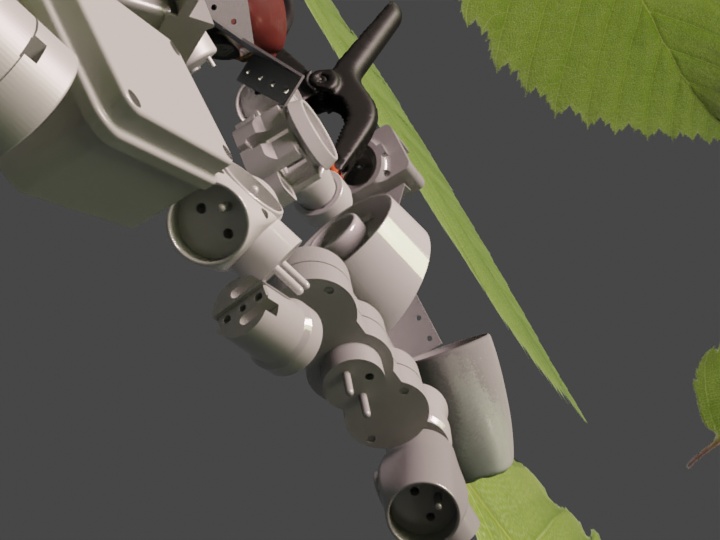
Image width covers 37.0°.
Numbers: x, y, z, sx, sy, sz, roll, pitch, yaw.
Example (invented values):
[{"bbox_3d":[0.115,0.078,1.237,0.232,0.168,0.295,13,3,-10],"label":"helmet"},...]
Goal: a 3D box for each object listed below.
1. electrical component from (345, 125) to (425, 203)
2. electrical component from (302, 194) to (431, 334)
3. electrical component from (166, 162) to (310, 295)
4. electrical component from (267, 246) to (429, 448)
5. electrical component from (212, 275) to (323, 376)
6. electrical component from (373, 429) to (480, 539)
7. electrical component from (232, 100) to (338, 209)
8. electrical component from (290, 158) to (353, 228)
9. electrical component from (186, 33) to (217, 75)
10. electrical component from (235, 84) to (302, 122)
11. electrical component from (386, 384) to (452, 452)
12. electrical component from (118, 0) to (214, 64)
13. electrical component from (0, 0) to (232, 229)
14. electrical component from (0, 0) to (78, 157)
[{"bbox_3d":[0.003,-0.083,0.966,0.050,0.089,0.056,65,11,26],"label":"electrical component"},{"bbox_3d":[0.000,0.000,0.703,0.064,0.099,0.099,50,13,-19],"label":"electrical component"},{"bbox_3d":[-0.058,-0.016,0.572,0.079,0.044,0.077,43,10,0],"label":"electrical component"},{"bbox_3d":[-0.006,0.057,0.629,0.138,0.052,0.073,54,11,-30],"label":"electrical component"},{"bbox_3d":[-0.047,0.028,0.546,0.046,0.040,0.040,40,22,-48],"label":"electrical component"},{"bbox_3d":[0.047,0.146,0.656,0.079,0.044,0.077,58,10,-11],"label":"electrical component"},{"bbox_3d":[-0.054,-0.090,0.799,0.058,0.057,0.078,46,17,-55],"label":"electrical component"},{"bbox_3d":[-0.036,-0.064,0.849,0.055,0.045,0.045,49,15,-49],"label":"electrical component"},{"bbox_3d":[-0.125,-0.157,0.685,0.078,0.040,0.040,58,10,-9],"label":"electrical component"},{"bbox_3d":[-0.066,-0.126,0.879,0.079,0.044,0.077,58,10,-14],"label":"electrical component"},{"bbox_3d":[0.039,0.108,0.728,0.045,0.045,0.055,57,11,-15],"label":"electrical component"},{"bbox_3d":[-0.131,-0.163,0.582,0.063,0.078,0.121,9,44,-38],"label":"electrical component"},{"bbox_3d":[-0.110,-0.070,0.459,0.078,0.057,0.113,62,10,13],"label":"electrical component"},{"bbox_3d":[-0.132,-0.070,0.362,0.047,0.055,0.055,48,15,-35],"label":"electrical component"}]
